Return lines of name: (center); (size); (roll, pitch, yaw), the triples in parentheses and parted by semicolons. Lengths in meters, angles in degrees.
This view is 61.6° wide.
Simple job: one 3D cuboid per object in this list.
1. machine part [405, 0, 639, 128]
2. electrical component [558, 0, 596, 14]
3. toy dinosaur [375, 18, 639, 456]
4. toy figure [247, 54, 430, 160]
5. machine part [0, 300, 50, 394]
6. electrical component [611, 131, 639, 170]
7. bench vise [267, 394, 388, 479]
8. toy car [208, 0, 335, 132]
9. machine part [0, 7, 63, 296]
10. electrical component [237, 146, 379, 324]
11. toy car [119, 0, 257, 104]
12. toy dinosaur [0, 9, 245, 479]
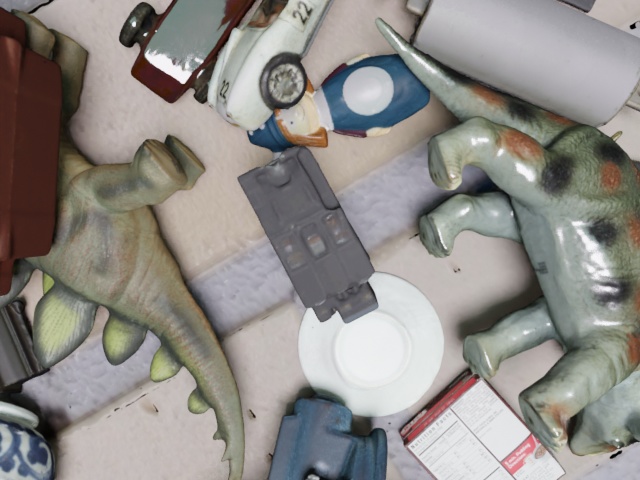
machine part: (0.163, -0.156, 0.431); (0.243, 0.079, 0.079); (23, 92, 0)
electrical component: (0.181, -0.229, 0.443); (0.119, 0.048, 0.074); (27, 93, 1)
toy dinosaur: (0.188, 0.003, 0.399); (0.192, 0.131, 0.404); (-19, 95, -12)
toy figure: (0.011, -0.112, 0.445); (0.155, 0.057, 0.064); (-17, 65, 3)
machine part: (-0.311, 0.109, 0.464); (0.139, 0.039, 0.084); (-20, 98, 0)
electrical component: (0.259, -0.043, 0.450); (0.102, 0.045, 0.078); (18, 91, 0)
bench vise: (0.035, 0.240, 0.402); (0.241, 0.128, 0.224); (13, 51, 2)
toy car: (-0.020, -0.176, 0.400); (0.056, 0.074, 0.201); (23, 100, -35)
machine part: (-0.279, -0.061, 0.353); (0.202, 0.087, 0.200); (4, 91, 14)
electrical component: (-0.001, -0.001, 0.419); (0.058, 0.115, 0.134); (-29, 92, 6)
toy car: (-0.081, -0.205, 0.442); (0.089, 0.053, 0.202); (34, 94, -22)
toy dinosaur: (-0.186, -0.011, 0.430); (0.198, 0.105, 0.471); (-45, 82, 9)
